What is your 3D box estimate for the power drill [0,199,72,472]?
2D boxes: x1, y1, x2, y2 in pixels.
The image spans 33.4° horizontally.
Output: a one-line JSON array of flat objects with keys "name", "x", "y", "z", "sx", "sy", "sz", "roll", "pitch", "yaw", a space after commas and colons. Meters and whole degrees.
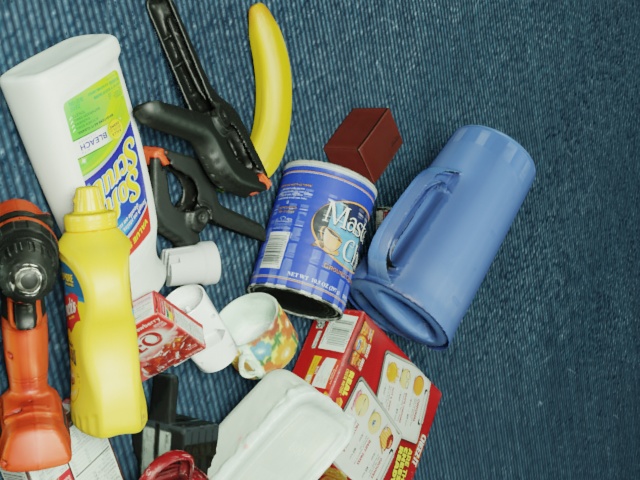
[{"name": "power drill", "x": -0.217, "y": 0.072, "z": 0.794, "sx": 0.057, "sy": 0.185, "sz": 0.188, "roll": -2, "pitch": 104, "yaw": -16}]

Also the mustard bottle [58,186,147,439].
[{"name": "mustard bottle", "x": -0.174, "y": 0.053, "z": 0.842, "sx": 0.058, "sy": 0.096, "sz": 0.191, "roll": -6, "pitch": 98, "yaw": -20}]

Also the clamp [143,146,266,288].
[{"name": "clamp", "x": -0.114, "y": -0.025, "z": 1.015, "sx": 0.120, "sy": 0.039, "sz": 0.171, "roll": -46, "pitch": 131, "yaw": -38}]

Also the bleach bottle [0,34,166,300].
[{"name": "bleach bottle", "x": -0.181, "y": -0.040, "z": 0.909, "sx": 0.102, "sy": 0.068, "sz": 0.251, "roll": -42, "pitch": 127, "yaw": -41}]

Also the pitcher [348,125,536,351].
[{"name": "pitcher", "x": 0.137, "y": -0.014, "z": 1.180, "sx": 0.145, "sy": 0.149, "sz": 0.242, "roll": 36, "pitch": 70, "yaw": -7}]

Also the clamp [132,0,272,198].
[{"name": "clamp", "x": -0.107, "y": -0.119, "z": 0.988, "sx": 0.209, "sy": 0.036, "sz": 0.164, "roll": 49, "pitch": 29, "yaw": -49}]

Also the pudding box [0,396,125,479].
[{"name": "pudding box", "x": -0.214, "y": 0.203, "z": 0.902, "sx": 0.089, "sy": 0.039, "sz": 0.113, "roll": -41, "pitch": 127, "yaw": -47}]

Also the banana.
[{"name": "banana", "x": -0.057, "y": -0.138, "z": 1.084, "sx": 0.069, "sy": 0.037, "sz": 0.198, "roll": 17, "pitch": 79, "yaw": -52}]

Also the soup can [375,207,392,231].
[{"name": "soup can", "x": 0.099, "y": 0.012, "z": 1.275, "sx": 0.068, "sy": 0.069, "sz": 0.102, "roll": -3, "pitch": 95, "yaw": -53}]

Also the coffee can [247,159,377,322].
[{"name": "coffee can", "x": -0.007, "y": 0.001, "z": 1.105, "sx": 0.102, "sy": 0.103, "sz": 0.140, "roll": 36, "pitch": 65, "yaw": -48}]

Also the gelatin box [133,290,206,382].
[{"name": "gelatin box", "x": -0.156, "y": 0.088, "z": 0.930, "sx": 0.073, "sy": 0.089, "sz": 0.030, "roll": 44, "pitch": 24, "yaw": -46}]

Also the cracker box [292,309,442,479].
[{"name": "cracker box", "x": 0.044, "y": 0.198, "z": 1.215, "sx": 0.213, "sy": 0.072, "sz": 0.164, "roll": 47, "pitch": 57, "yaw": -44}]

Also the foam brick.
[{"name": "foam brick", "x": 0.050, "y": -0.107, "z": 1.216, "sx": 0.078, "sy": 0.051, "sz": 0.053, "roll": -54, "pitch": 133, "yaw": -35}]

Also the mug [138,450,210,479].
[{"name": "mug", "x": -0.137, "y": 0.231, "z": 0.897, "sx": 0.081, "sy": 0.093, "sz": 0.117, "roll": -6, "pitch": 119, "yaw": -52}]
